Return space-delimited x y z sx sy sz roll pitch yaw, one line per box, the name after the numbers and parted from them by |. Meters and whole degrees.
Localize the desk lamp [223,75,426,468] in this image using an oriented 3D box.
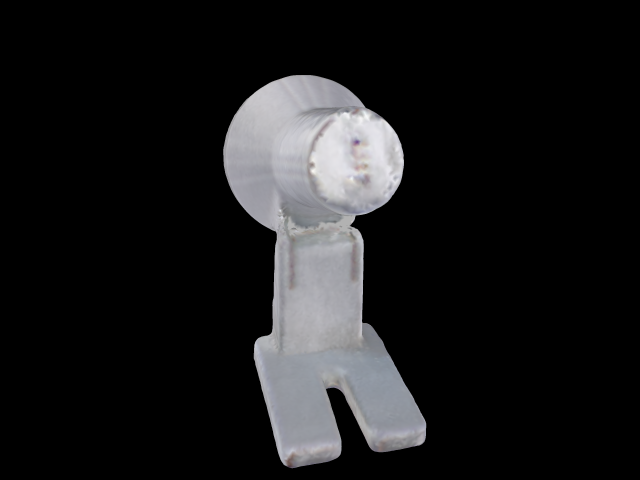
0.004 0.001 0.400 0.118 0.214 0.202 -7 27 -13 | desk lamp
